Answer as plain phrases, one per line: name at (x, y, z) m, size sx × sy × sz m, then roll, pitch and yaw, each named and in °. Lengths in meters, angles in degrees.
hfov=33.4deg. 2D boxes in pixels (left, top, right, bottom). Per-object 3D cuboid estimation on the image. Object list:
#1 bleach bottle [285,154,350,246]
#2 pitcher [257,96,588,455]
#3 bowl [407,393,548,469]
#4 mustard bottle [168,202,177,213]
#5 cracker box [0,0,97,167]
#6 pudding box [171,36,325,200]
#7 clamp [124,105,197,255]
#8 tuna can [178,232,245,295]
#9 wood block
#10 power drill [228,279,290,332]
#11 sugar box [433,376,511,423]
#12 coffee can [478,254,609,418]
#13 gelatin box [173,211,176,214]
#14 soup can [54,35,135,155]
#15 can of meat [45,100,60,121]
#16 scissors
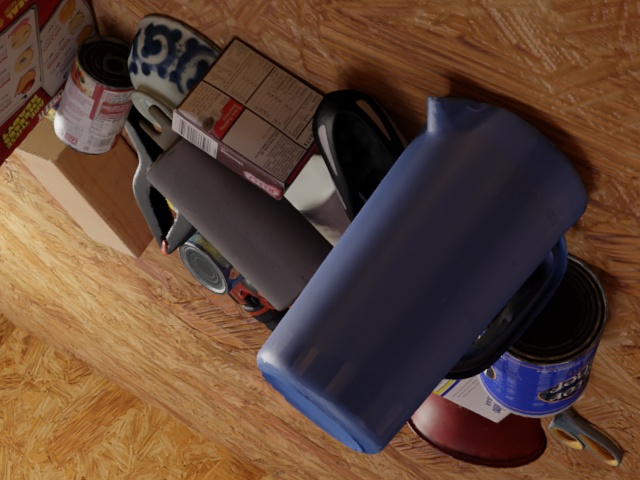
bleach bottle at (0.063, 0.020, 1.033) m, size 0.103 × 0.068 × 0.250 m, roll 10°, pitch 152°, yaw 51°
pitcher at (0.075, 0.033, 0.756) m, size 0.149 × 0.242 × 0.145 m, roll 36°, pitch 166°, yaw 12°
bowl at (0.176, 0.182, 1.174) m, size 0.162 × 0.161 × 0.055 m, roll 24°, pitch 116°, yaw 29°
mustard bottle at (-0.120, -0.043, 1.171) m, size 0.192 × 0.058 × 0.096 m, roll 35°, pitch 151°, yaw 17°
cracker box at (-0.284, -0.181, 0.961) m, size 0.072 × 0.164 × 0.214 m, roll 34°, pitch 161°, yaw 7°
pudding box at (-0.052, -0.101, 0.882) m, size 0.113 × 0.090 × 0.039 m, roll 35°, pitch 159°, yaw 3°
clamp at (-0.165, -0.078, 1.112) m, size 0.165 × 0.036 × 0.210 m, roll 32°, pitch 136°, yaw 21°
tuna can at (-0.131, 0.026, 1.294) m, size 0.086 × 0.033 × 0.086 m, roll 34°, pitch 151°, yaw 22°
wood block at (-0.278, -0.078, 1.323) m, size 0.091 × 0.090 × 0.206 m, roll 21°, pitch 157°, yaw 34°
power drill at (-0.046, 0.079, 1.369) m, size 0.188 × 0.057 × 0.184 m, roll 11°, pitch 150°, yaw 50°
sugar box at (0.114, 0.111, 1.031) m, size 0.176 × 0.048 × 0.093 m, roll 24°, pitch 153°, yaw -2°
coffee can at (0.186, 0.083, 0.913) m, size 0.103 × 0.102 × 0.140 m, roll 28°, pitch 160°, yaw 19°
gelatin box at (-0.153, -0.048, 1.278) m, size 0.073 × 0.030 × 0.089 m, roll 23°, pitch 159°, yaw 28°
soup can at (-0.215, -0.139, 1.039) m, size 0.068 × 0.068 × 0.102 m, roll 34°, pitch 136°, yaw 0°
can of meat at (-0.303, -0.176, 1.177) m, size 0.102 × 0.057 × 0.084 m, roll 29°, pitch 164°, yaw 16°
scissors at (0.261, 0.191, 1.192) m, size 0.201 × 0.016 × 0.096 m, roll 42°, pitch 160°, yaw -20°
